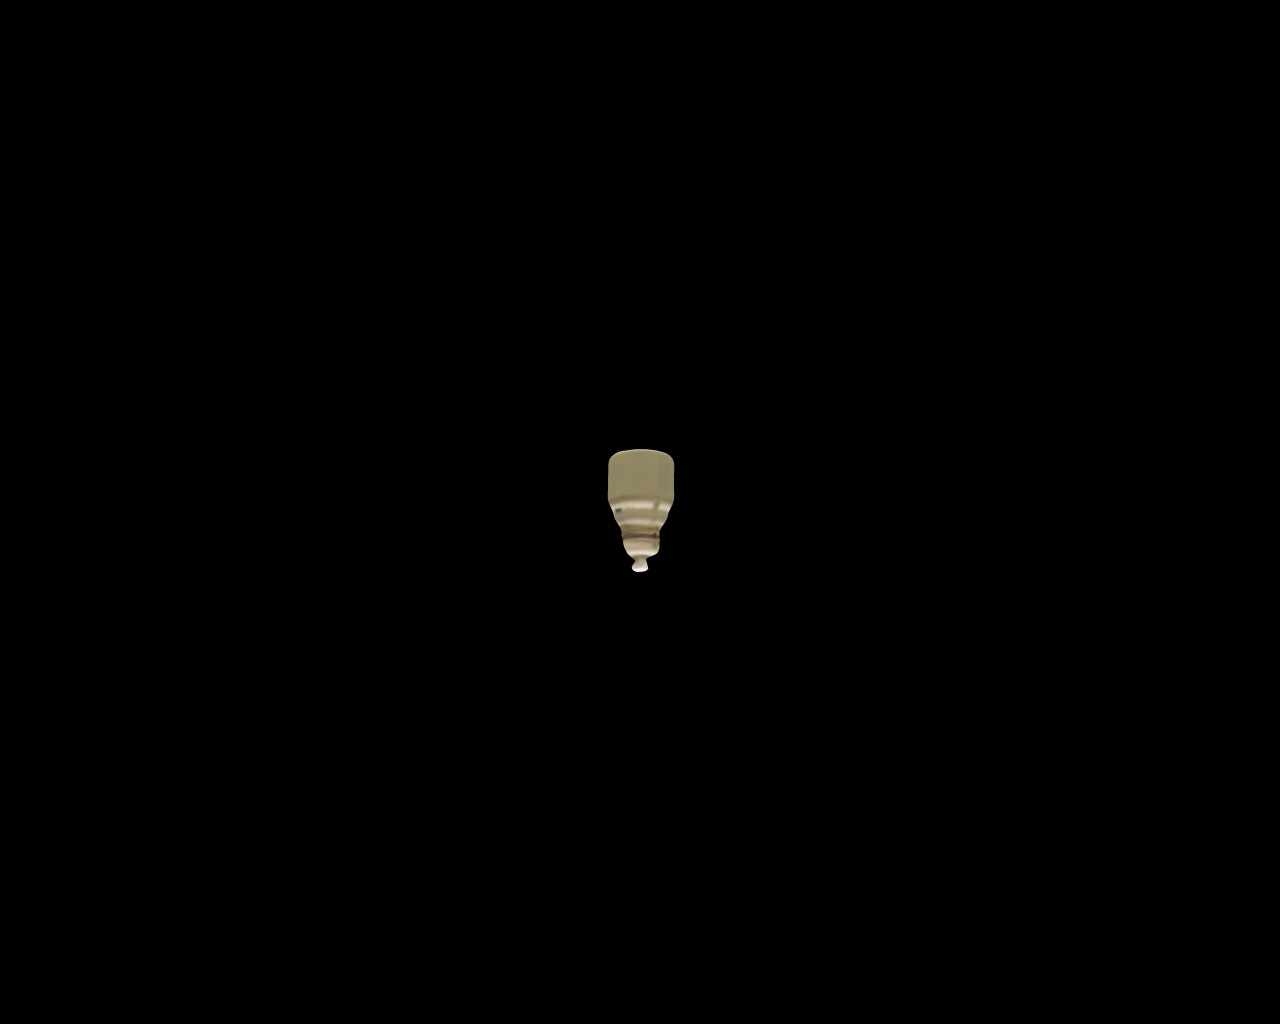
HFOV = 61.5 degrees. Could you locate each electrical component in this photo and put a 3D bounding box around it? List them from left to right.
[{"bbox_3d":[0.001,-0.003,0.650,0.040,0.078,0.040,0,-10,0],"label":"electrical component"}]
